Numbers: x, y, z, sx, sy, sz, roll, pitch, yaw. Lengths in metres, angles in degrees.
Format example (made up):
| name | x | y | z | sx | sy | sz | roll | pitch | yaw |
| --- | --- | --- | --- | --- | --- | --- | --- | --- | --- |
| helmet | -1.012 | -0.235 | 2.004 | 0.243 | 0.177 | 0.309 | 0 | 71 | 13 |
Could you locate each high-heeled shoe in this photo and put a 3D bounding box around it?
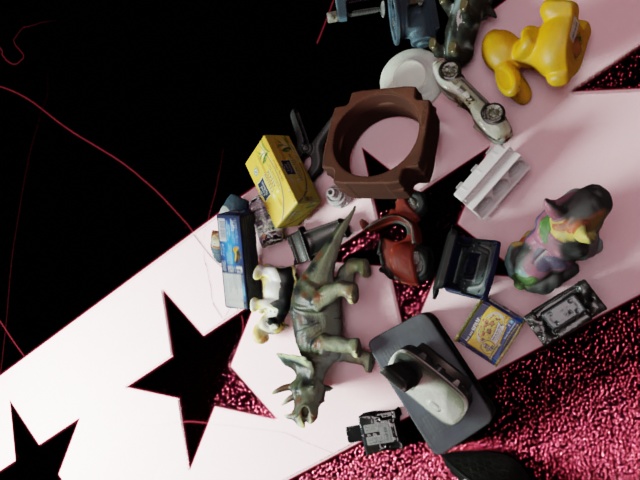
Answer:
| name | x | y | z | sx | sy | sz | roll | pitch | yaw |
| --- | --- | --- | --- | --- | --- | --- | --- | --- | --- |
| high-heeled shoe | 0.327 | 0.456 | 0.914 | 0.249 | 0.086 | 0.145 | 13 | 122 | 41 |

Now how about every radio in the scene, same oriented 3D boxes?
| name | x | y | z | sx | sy | sz | roll | pitch | yaw |
| --- | --- | --- | --- | --- | --- | --- | --- | --- | --- |
| radio | 0.202 | 0.249 | 0.969 | 0.131 | 0.073 | 0.229 | -37 | 74 | 15 |

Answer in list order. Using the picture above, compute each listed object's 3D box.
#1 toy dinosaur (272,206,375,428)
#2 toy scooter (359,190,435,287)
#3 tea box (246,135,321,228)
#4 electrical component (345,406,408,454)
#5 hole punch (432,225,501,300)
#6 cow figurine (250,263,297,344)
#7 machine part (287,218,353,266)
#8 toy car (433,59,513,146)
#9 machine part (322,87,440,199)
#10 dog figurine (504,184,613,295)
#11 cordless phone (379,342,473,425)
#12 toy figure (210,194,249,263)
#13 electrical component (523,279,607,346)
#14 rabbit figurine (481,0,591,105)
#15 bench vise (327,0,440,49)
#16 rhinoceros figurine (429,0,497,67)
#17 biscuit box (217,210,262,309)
| name | x | y | z | sx | sy | sz | roll | pitch | yaw |
| --- | --- | --- | --- | --- | --- | --- | --- | --- | --- |
| toy dinosaur | 0.000 | 0.144 | 1.044 | 0.192 | 0.131 | 0.404 | -4 | 78 | 22 |
| toy scooter | 0.142 | 0.000 | 1.017 | 0.135 | 0.075 | 0.184 | -8 | 79 | 22 |
| tea box | -0.077 | -0.120 | 1.100 | 0.098 | 0.068 | 0.170 | -48 | 62 | 42 |
| electrical component | 0.100 | 0.360 | 1.014 | 0.119 | 0.047 | 0.075 | -13 | 79 | 20 |
| hole punch | 0.254 | 0.044 | 0.946 | 0.092 | 0.116 | 0.142 | 12 | 88 | 6 |
| cow figurine | -0.090 | 0.133 | 1.109 | 0.098 | 0.068 | 0.167 | 3 | 87 | 17 |
| machine part | -0.002 | -0.003 | 1.098 | 0.139 | 0.039 | 0.084 | -21 | 70 | 21 |
| toy car | 0.275 | -0.255 | 0.984 | 0.056 | 0.073 | 0.202 | -43 | 72 | 14 |
| machine part | 0.117 | -0.180 | 1.017 | 0.201 | 0.087 | 0.201 | 3 | 71 | 29 |
| dog figurine | 0.370 | 0.001 | 0.843 | 0.191 | 0.219 | 0.108 | -45 | 67 | 12 |
| cordless phone | 0.166 | 0.231 | 0.846 | 0.147 | 0.184 | 0.088 | 38 | 95 | 20 |
| toy figure | -0.204 | -0.023 | 1.177 | 0.058 | 0.064 | 0.154 | 21 | 94 | -22 |
| electrical component | 0.394 | 0.116 | 0.867 | 0.115 | 0.134 | 0.058 | -39 | 72 | 13 |
| rabbit figurine | 0.367 | -0.325 | 0.950 | 0.173 | 0.122 | 0.162 | 17 | 101 | 37 |
| bench vise | 0.129 | -0.472 | 1.034 | 0.241 | 0.129 | 0.223 | -9 | 100 | 4 |
| rhinoceros figurine | 0.276 | -0.413 | 0.985 | 0.073 | 0.112 | 0.190 | 37 | 115 | 50 |
| biscuit box | -0.168 | 0.039 | 1.122 | 0.059 | 0.063 | 0.202 | 2 | 102 | 24 |
